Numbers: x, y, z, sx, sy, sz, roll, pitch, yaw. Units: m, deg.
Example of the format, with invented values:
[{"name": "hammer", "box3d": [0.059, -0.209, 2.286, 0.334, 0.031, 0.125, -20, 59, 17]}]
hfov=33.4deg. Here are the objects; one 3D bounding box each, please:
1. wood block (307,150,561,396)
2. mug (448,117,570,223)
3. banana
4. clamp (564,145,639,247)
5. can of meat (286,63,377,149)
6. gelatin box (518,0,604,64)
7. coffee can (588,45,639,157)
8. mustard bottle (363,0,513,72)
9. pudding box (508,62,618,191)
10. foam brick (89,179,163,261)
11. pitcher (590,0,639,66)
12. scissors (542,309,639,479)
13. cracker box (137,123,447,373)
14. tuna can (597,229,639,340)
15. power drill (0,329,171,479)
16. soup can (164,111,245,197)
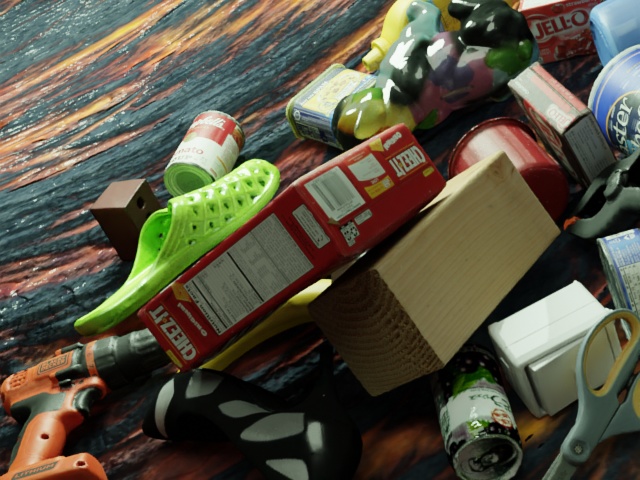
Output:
[{"name": "wood block", "box3d": [0.096, 0.023, 0.860, 0.090, 0.091, 0.205, -32, 6, 47]}, {"name": "mug", "box3d": [0.165, -0.046, 0.977, 0.117, 0.093, 0.081, -33, 38, 3]}, {"name": "banana", "box3d": [-0.046, 0.080, 0.986, 0.198, 0.037, 0.069, -22, 32, 6]}, {"name": "clamp", "box3d": [0.253, -0.035, 0.863, 0.039, 0.172, 0.120, 27, 51, -4]}, {"name": "can of meat", "box3d": [0.026, -0.153, 1.237, 0.102, 0.057, 0.084, -42, 39, -22]}, {"name": "gelatin box", "box3d": [0.270, -0.237, 1.174, 0.089, 0.073, 0.030, -8, 37, 24]}, {"name": "coffee can", "box3d": [0.317, -0.103, 0.937, 0.102, 0.102, 0.140, -29, 34, -5]}, {"name": "mustard bottle", "box3d": [0.134, -0.255, 1.267, 0.191, 0.096, 0.058, -33, 34, -10]}, {"name": "pudding box", "box3d": [0.224, -0.097, 0.965, 0.039, 0.113, 0.090, -39, 45, 7]}, {"name": "foam brick", "box3d": [-0.209, -0.022, 1.194, 0.051, 0.078, 0.053, -4, 39, 32]}, {"name": "pitcher", "box3d": [0.390, -0.224, 1.022, 0.243, 0.149, 0.145, -22, 34, 11]}, {"name": "scissors", "box3d": [0.199, 0.147, 0.744, 0.096, 0.016, 0.201, 22, 75, 0]}, {"name": "cracker box", "box3d": [-0.022, 0.008, 0.853, 0.214, 0.072, 0.163, -37, -2, 39]}, {"name": "tuna can", "box3d": [0.241, 0.035, 0.816, 0.034, 0.086, 0.086, -17, 35, 10]}, {"name": "power drill", "box3d": [-0.217, 0.165, 0.968, 0.184, 0.057, 0.187, -22, 31, 12]}, {"name": "soup can", "box3d": [-0.135, -0.095, 1.253, 0.069, 0.068, 0.102, -7, 39, 26]}]
